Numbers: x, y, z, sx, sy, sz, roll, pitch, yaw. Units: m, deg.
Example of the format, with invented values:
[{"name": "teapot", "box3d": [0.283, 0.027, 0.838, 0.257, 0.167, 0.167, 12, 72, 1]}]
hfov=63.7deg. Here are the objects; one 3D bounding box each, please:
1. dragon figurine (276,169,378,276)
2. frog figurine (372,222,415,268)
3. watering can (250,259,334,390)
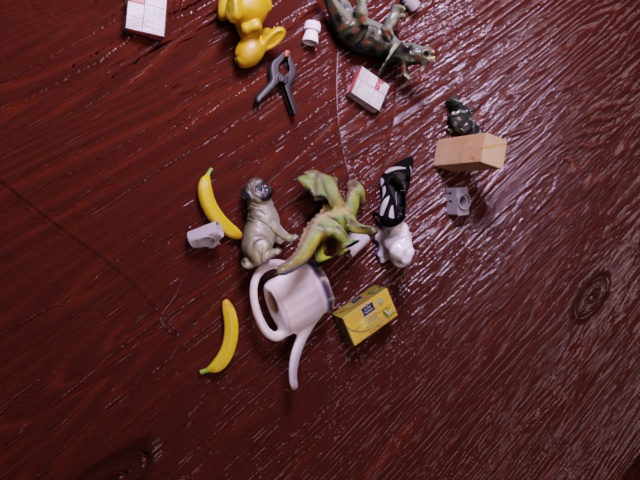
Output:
[{"name": "dragon figurine", "box3d": [0.004, -0.068, 1.357, 0.414, 0.120, 0.244, -18, 77, -44]}, {"name": "frog figurine", "box3d": [0.233, 0.014, 1.491, 0.123, 0.159, 0.137, 2, 92, -30]}, {"name": "watering can", "box3d": [-0.059, 0.201, 1.370, 0.226, 0.104, 0.344, -26, 103, -26]}]
